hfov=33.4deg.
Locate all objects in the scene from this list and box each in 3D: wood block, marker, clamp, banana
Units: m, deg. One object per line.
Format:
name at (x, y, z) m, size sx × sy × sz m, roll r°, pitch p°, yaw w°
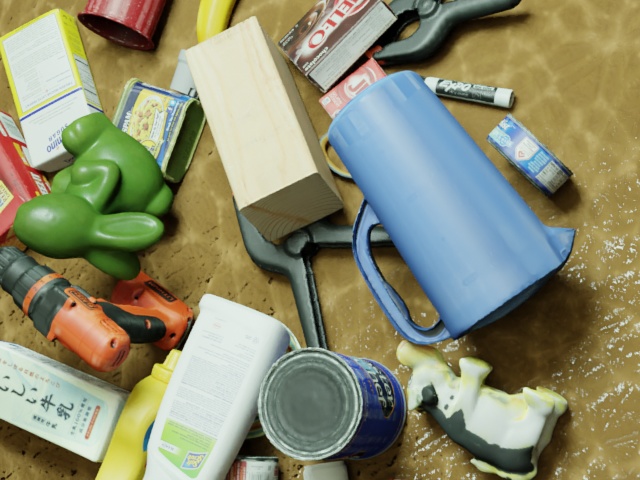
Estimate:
wood block at (-0.060, -0.116, 1.113) m, size 0.090 × 0.090 × 0.206 m, roll -25°, pitch 62°, yaw 9°
marker at (0.140, -0.155, 1.101) m, size 0.121 × 0.020 × 0.020 m, roll 14°, pitch 85°, yaw 23°
clamp at (0.126, -0.236, 1.109) m, size 0.171 × 0.039 × 0.120 m, roll -47°, pitch 51°, yaw 12°
banana at (-0.087, -0.300, 1.208) m, size 0.070 × 0.037 × 0.198 m, roll 44°, pitch 97°, yaw 24°
clamp at (-0.007, 0.001, 1.119) m, size 0.164 × 0.036 × 0.210 m, roll -45°, pitch 65°, yaw 4°

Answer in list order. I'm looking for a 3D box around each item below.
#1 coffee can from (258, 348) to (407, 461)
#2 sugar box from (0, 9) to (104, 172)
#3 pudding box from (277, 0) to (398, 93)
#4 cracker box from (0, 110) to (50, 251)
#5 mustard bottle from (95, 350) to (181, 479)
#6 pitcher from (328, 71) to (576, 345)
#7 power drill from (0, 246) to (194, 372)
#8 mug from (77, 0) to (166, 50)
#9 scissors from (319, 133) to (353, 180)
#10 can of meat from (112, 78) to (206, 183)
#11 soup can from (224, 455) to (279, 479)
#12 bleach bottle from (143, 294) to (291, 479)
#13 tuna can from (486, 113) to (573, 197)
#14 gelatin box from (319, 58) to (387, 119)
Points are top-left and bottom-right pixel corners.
coffee can at (0.015, 0.160, 1.024) m, size 0.103 × 0.140 × 0.103 m, roll -4°, pitch 78°, yaw 21°
sugar box at (-0.316, -0.177, 1.271) m, size 0.093 × 0.048 × 0.176 m, roll -23°, pitch 76°, yaw 16°
pudding box at (0.017, -0.222, 1.132) m, size 0.113 × 0.039 × 0.090 m, roll -47°, pitch 37°, yaw 9°
cracker box at (-0.430, -0.034, 1.273) m, size 0.214 × 0.072 × 0.164 m, roll -38°, pitch 69°, yaw 12°
mustard bottle at (-0.180, 0.207, 1.116) m, size 0.058 × 0.096 × 0.191 m, roll 19°, pitch 87°, yaw 24°
pitcher at (0.106, -0.030, 1.008) m, size 0.149 × 0.145 × 0.243 m, roll -28°, pitch 77°, yaw -30°
power drill at (-0.233, 0.067, 1.112) m, size 0.185 × 0.187 × 0.057 m, roll 37°, pitch 105°, yaw 22°
mug at (-0.228, -0.276, 1.239) m, size 0.117 × 0.093 × 0.081 m, roll 5°, pitch 74°, yaw 59°
scissors at (0.090, -0.076, 1.107) m, size 0.202 × 0.016 × 0.096 m, roll 28°, pitch 91°, yaw 23°
can of meat at (-0.185, -0.122, 1.202) m, size 0.084 × 0.057 × 0.102 m, roll 19°, pitch 88°, yaw 21°
soup can at (-0.077, 0.270, 1.079) m, size 0.069 × 0.068 × 0.102 m, roll -1°, pitch 79°, yaw 21°
bleach bottle at (-0.124, 0.184, 1.055) m, size 0.103 × 0.068 × 0.250 m, roll 19°, pitch 70°, yaw 22°
tuna can at (0.201, -0.081, 1.028) m, size 0.034 × 0.086 × 0.086 m, roll -47°, pitch 68°, yaw 10°
gelatin box at (0.052, -0.133, 1.108) m, size 0.073 × 0.030 × 0.089 m, roll -37°, pitch 68°, yaw 10°
